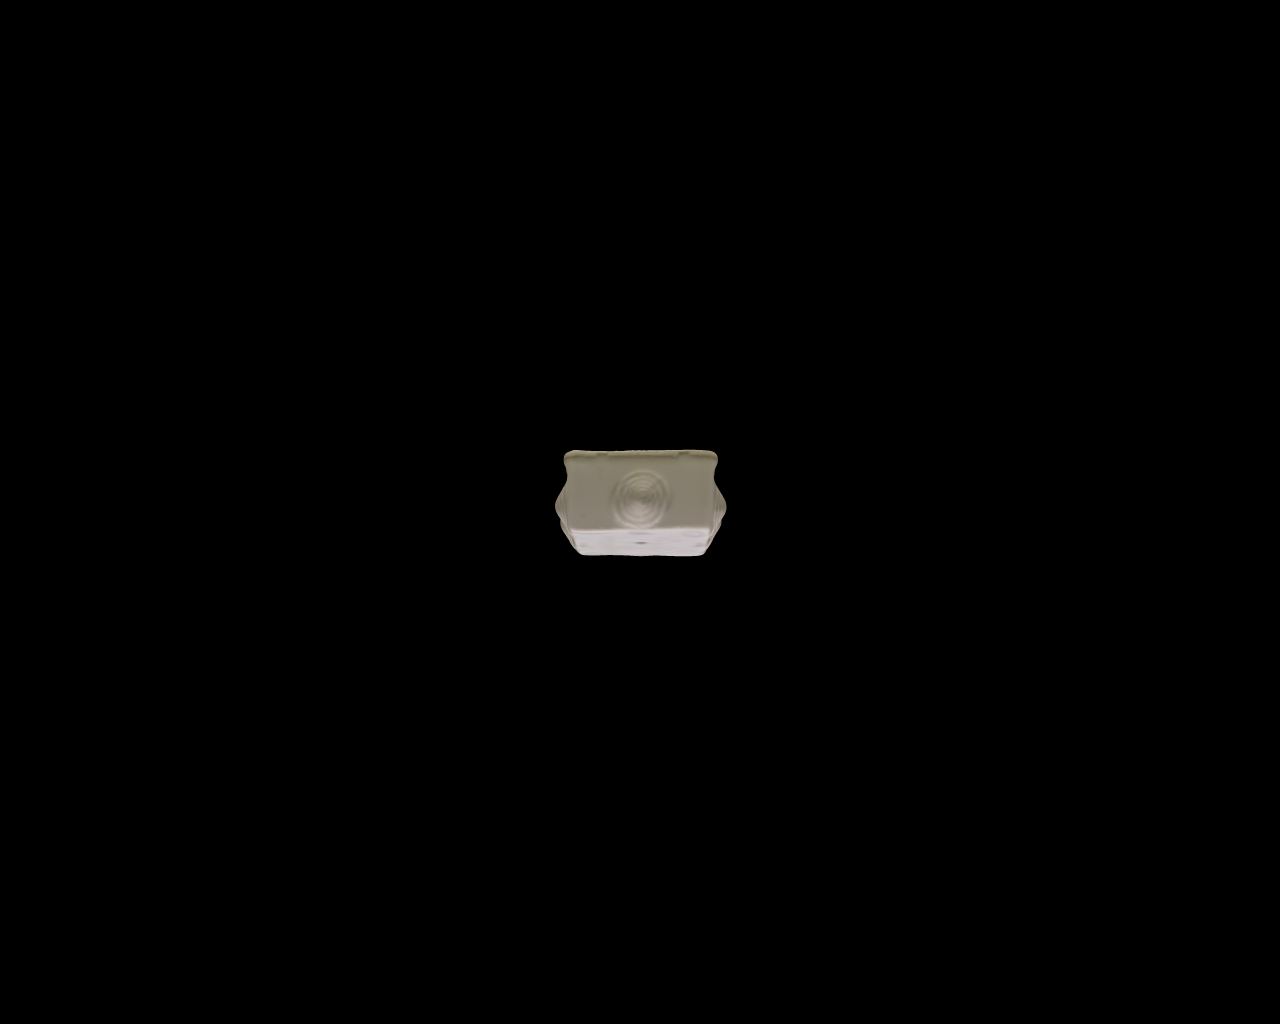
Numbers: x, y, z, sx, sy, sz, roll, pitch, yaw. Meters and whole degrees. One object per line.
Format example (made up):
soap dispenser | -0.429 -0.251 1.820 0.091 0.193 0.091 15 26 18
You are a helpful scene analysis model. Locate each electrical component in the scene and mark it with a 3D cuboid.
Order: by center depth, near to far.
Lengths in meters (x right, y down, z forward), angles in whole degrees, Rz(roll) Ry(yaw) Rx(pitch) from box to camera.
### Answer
electrical component | 0.001 -0.003 0.650 0.100 0.048 0.099 0 -13 0
